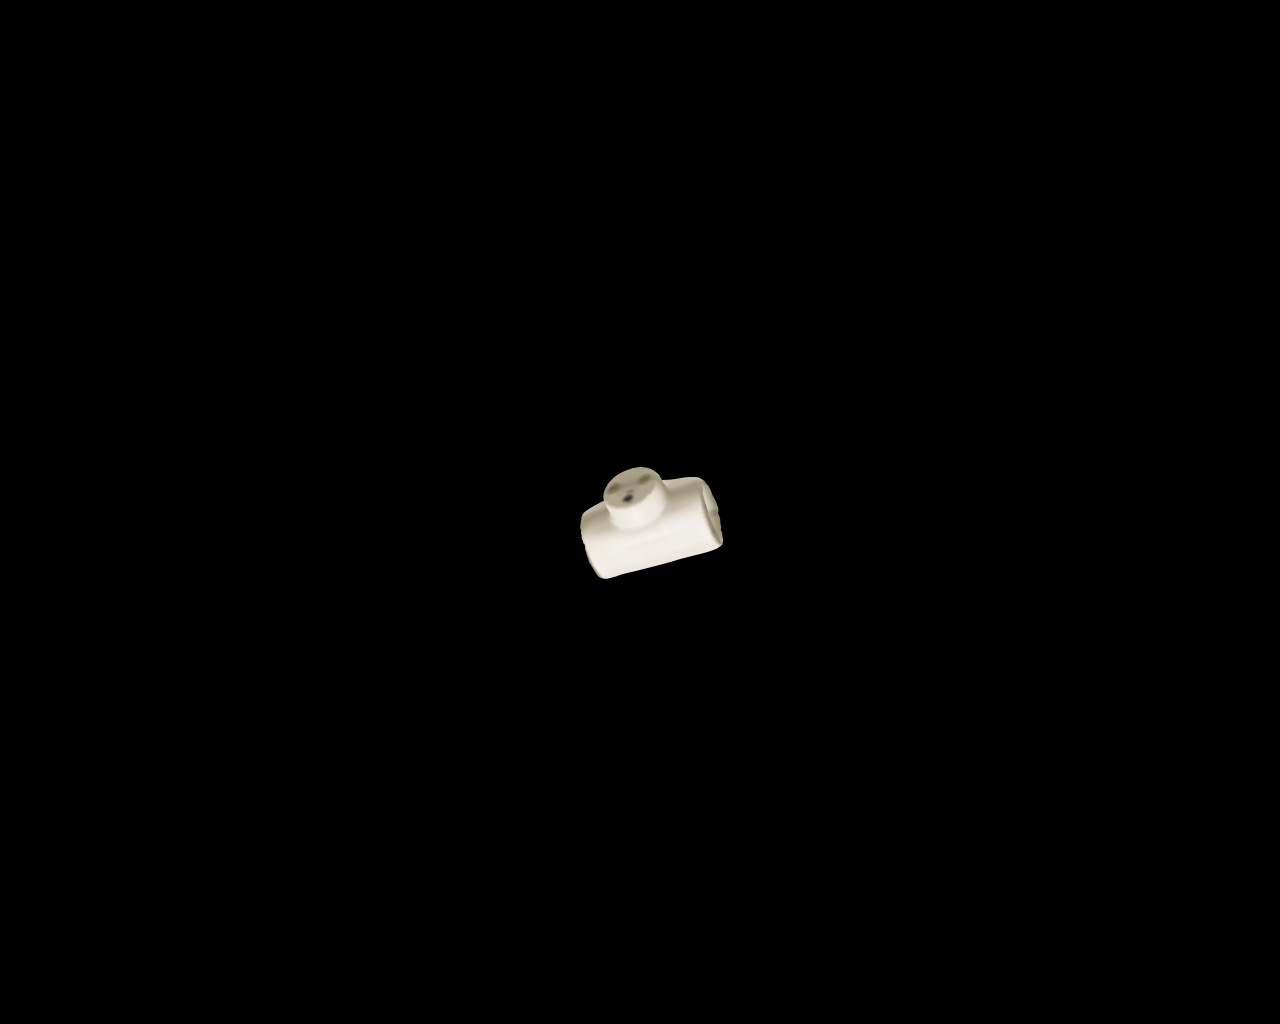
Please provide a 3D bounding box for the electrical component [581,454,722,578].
[{"bbox_3d":[0.001,-0.003,0.650,0.077,0.079,0.043,-17,39,14],"label":"electrical component"}]
